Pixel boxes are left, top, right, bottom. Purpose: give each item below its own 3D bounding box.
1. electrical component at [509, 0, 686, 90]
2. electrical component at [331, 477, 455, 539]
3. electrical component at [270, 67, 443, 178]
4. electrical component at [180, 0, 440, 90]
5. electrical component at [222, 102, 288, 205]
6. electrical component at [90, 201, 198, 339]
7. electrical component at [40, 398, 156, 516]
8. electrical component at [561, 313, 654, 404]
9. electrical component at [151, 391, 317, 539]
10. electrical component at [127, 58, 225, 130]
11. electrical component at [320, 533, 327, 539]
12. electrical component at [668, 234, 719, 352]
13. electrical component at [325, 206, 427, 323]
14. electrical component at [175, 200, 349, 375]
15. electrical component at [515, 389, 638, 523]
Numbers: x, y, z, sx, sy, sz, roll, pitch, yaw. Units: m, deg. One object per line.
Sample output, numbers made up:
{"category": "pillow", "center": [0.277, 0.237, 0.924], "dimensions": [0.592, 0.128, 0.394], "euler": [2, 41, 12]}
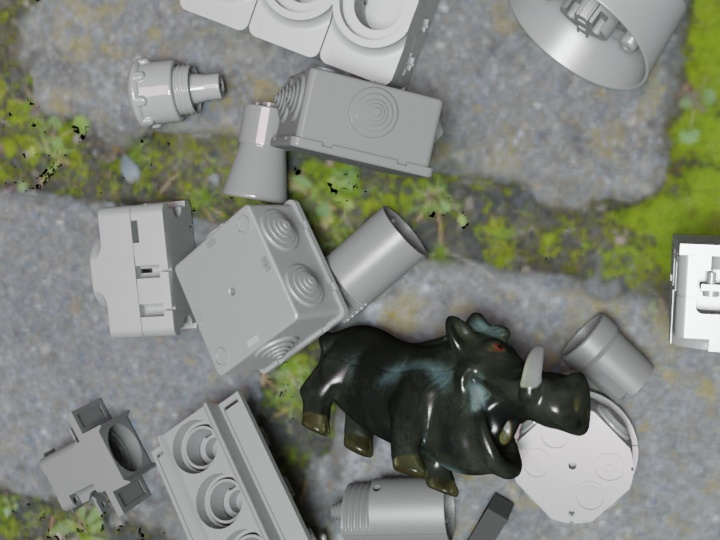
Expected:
{"category": "electrical component", "center": [0.140, -0.156, 0.638], "dimensions": [0.099, 0.099, 0.064], "euler": [36, 96, 8]}
{"category": "electrical component", "center": [0.020, 0.161, 0.723], "dimensions": [0.081, 0.043, 0.043], "euler": [-5, 94, 14]}
{"category": "electrical component", "center": [-0.003, -0.091, 0.669], "dimensions": [0.100, 0.100, 0.048], "euler": [12, 93, -14]}
{"category": "electrical component", "center": [-0.029, -0.184, 0.691], "dimensions": [0.150, 0.062, 0.089], "euler": [23, 100, 10]}
{"category": "electrical component", "center": [-0.065, -0.079, 0.722], "dimensions": [0.044, 0.044, 0.065], "euler": [10, 93, 12]}
{"category": "electrical component", "center": [-0.149, -0.001, 0.744], "dimensions": [0.056, 0.050, 0.089], "euler": [-4, 95, 14]}
{"category": "electrical component", "center": [-0.190, 0.139, 0.773], "dimensions": [0.064, 0.042, 0.081], "euler": [-28, 88, 16]}
{"category": "electrical component", "center": [0.158, 0.057, 0.683], "dimensions": [0.046, 0.040, 0.040], "euler": [43, 103, 0]}
{"category": "electrical component", "center": [-0.079, 0.155, 0.721], "dimensions": [0.079, 0.063, 0.121], "euler": [-36, 66, 14]}
{"category": "electrical component", "center": [-0.124, -0.122, 0.730], "dimensions": [0.062, 0.048, 0.048], "euler": [-5, 94, 7]}
{"category": "electrical component", "center": [-0.029, 0.222, 0.741], "dimensions": [0.077, 0.044, 0.079], "euler": [-10, 85, 16]}
{"category": "electrical component", "center": [0.260, 0.015, 0.627], "dimensions": [0.150, 0.089, 0.061], "euler": [3, 96, 13]}
{"category": "electrical component", "center": [0.000, 0.000, 0.712], "dimensions": [0.081, 0.043, 0.043], "euler": [-41, 85, 14]}
{"category": "electrical component", "center": [-0.067, 0.013, 0.703], "dimensions": [0.100, 0.048, 0.099], "euler": [-37, 70, 34]}
{"category": "electrical component", "center": [0.137, 0.118, 0.687], "dimensions": [0.080, 0.051, 0.080], "euler": [1, 96, 13]}
